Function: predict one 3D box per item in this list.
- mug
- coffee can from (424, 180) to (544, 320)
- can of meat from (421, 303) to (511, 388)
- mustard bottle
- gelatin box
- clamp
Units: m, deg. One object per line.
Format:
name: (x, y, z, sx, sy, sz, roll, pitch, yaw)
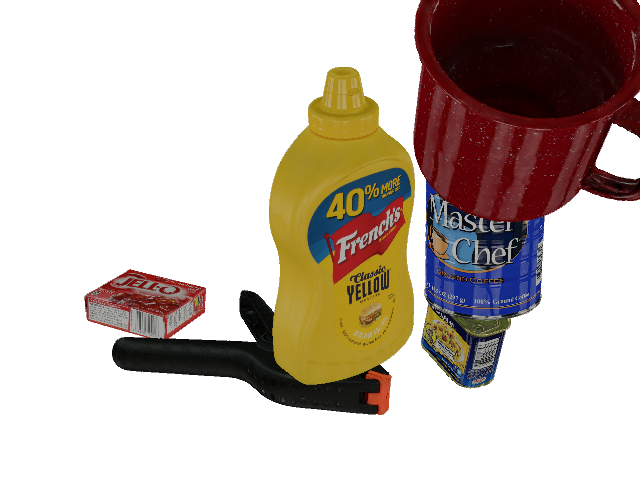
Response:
mug: (0.093, -0.055, 0.446, 0.117, 0.093, 0.081, 30, -26, 16)
coffee can: (0.140, -0.017, 0.910, 0.103, 0.140, 0.103, -2, 23, 1)
can of meat: (0.158, 0.102, 1.182, 0.057, 0.084, 0.102, -13, 39, -26)
mustard bottle: (0.014, -0.011, 0.645, 0.096, 0.192, 0.058, -20, 34, -30)
gelatin box: (-0.163, 0.059, 0.997, 0.089, 0.030, 0.073, 13, 23, 23)
clamp: (-0.032, 0.087, 0.833, 0.210, 0.036, 0.164, 12, 20, 27)
